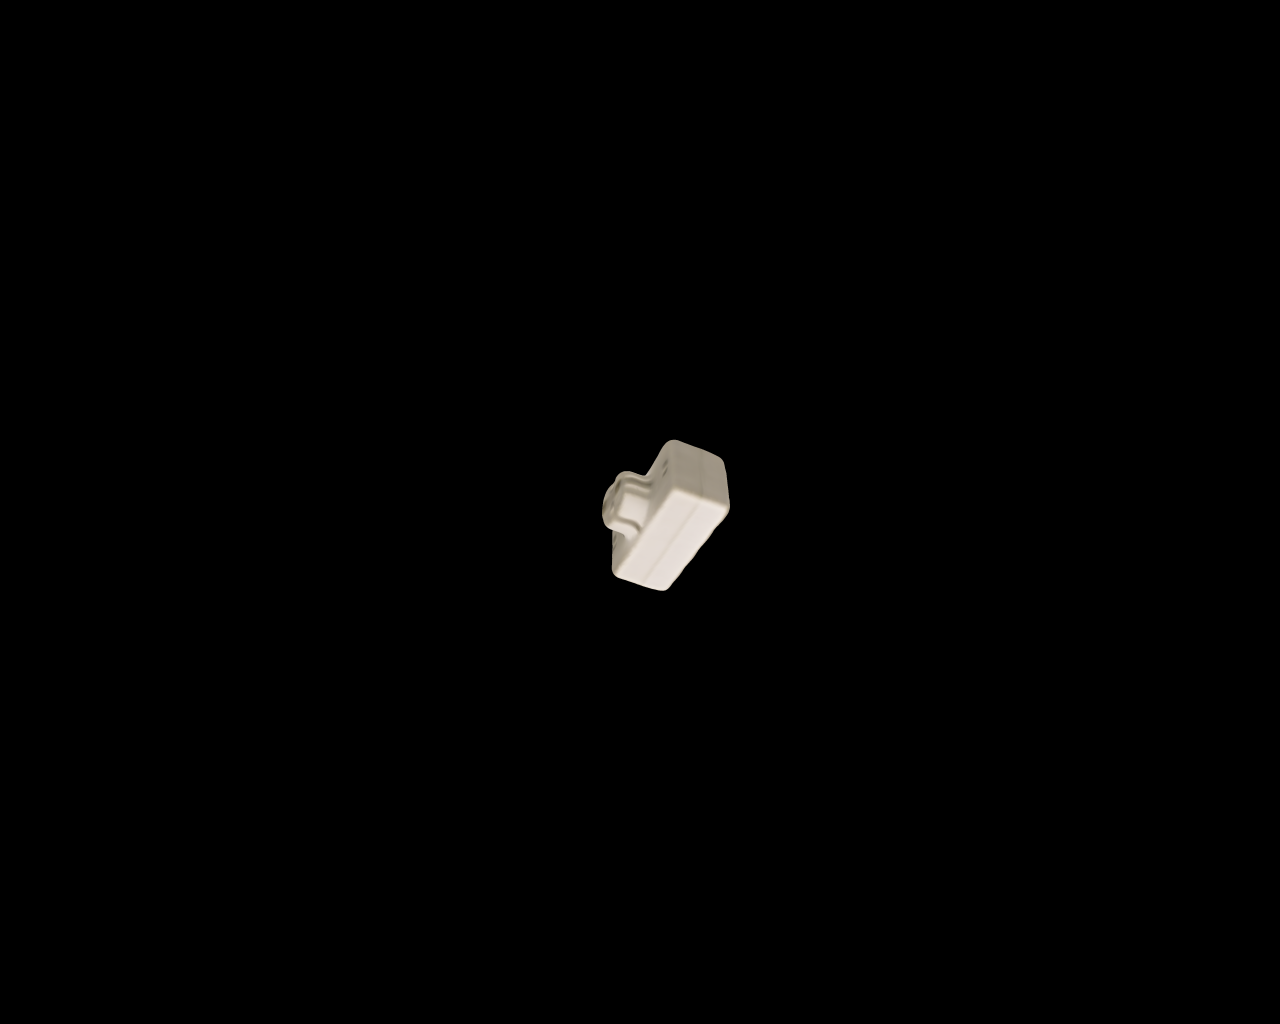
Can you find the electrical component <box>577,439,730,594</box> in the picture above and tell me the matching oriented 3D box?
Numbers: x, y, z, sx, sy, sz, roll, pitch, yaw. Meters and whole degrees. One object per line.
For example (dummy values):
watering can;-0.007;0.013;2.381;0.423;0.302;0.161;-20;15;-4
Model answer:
electrical component;0.001;-0.003;0.650;0.076;0.047;0.083;20;-50;-17
